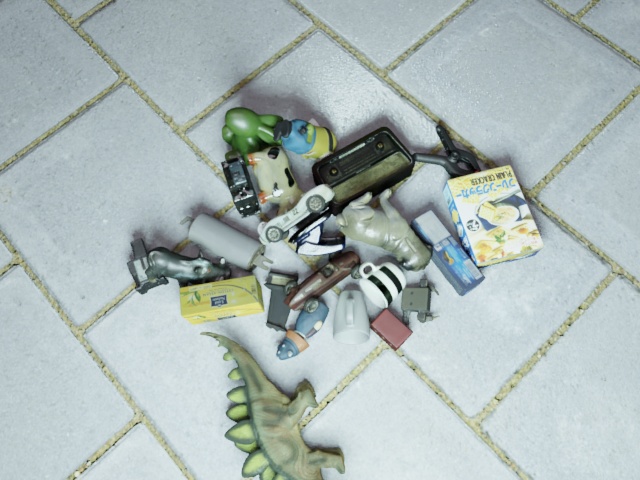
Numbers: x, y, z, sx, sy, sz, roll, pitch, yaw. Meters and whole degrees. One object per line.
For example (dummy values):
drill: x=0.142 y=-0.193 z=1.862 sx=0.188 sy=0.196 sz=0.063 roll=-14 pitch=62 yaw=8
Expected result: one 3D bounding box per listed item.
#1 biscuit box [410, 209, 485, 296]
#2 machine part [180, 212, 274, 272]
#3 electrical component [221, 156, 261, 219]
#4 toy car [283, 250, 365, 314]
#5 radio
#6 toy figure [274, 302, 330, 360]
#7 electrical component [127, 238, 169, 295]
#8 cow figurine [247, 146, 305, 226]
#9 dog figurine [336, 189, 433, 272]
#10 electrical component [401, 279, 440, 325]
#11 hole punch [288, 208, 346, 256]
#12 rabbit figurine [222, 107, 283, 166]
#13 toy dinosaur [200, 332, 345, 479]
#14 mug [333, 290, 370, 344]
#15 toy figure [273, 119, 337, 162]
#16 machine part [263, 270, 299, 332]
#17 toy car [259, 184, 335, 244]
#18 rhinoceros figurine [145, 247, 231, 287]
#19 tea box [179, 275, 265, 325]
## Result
biscuit box: x=0.286 y=0.030 z=1.223 sx=0.059 sy=0.062 sz=0.203 roll=-31 pitch=72 yaw=-9
machine part: x=-0.216 y=0.004 z=1.249 sx=0.243 sy=0.079 sz=0.079 roll=27 pitch=73 yaw=13
electrical component: x=-0.186 y=-0.128 z=1.266 sx=0.058 sy=0.134 sz=0.115 roll=-21 pitch=72 yaw=-6
toy car: x=0.008 y=0.086 z=1.191 sx=0.202 sy=0.053 sz=0.089 roll=-32 pitch=51 yaw=-25
radio: x=0.101 y=-0.167 z=1.298 sx=0.230 sy=0.073 sz=0.131 roll=-29 pitch=72 yaw=-8
toy figure: x=-0.038 y=0.202 z=1.176 sx=0.058 sy=0.064 sz=0.154 roll=40 pitch=76 yaw=-13
electrical component: x=-0.409 y=0.059 z=1.253 sx=0.075 sy=0.047 sz=0.119 roll=-26 pitch=70 yaw=-7
cow figurine: x=-0.088 y=-0.126 z=1.269 sx=0.127 sy=0.085 sz=0.194 roll=-18 pitch=95 yaw=-2
dog figurine: x=0.142 y=-0.002 z=1.188 sx=0.172 sy=0.121 sz=0.191 roll=-22 pitch=64 yaw=-24
electrical component: x=0.224 y=0.139 z=1.198 sx=0.078 sy=0.045 sz=0.102 roll=-11 pitch=64 yaw=29
hole punch: x=-0.003 y=-0.004 z=1.219 sx=0.116 sy=0.142 sz=0.092 roll=-32 pitch=100 yaw=10
rabbit figurine: x=-0.168 y=-0.251 z=1.290 sx=0.159 sy=0.170 sz=0.121 roll=-1 pitch=70 yaw=3
toy dinosaur: x=-0.092 y=0.370 z=1.093 sx=0.199 sy=0.105 sz=0.471 roll=-26 pitch=72 yaw=-7
mug: x=0.065 y=0.159 z=1.168 sx=0.081 sy=0.109 sz=0.107 roll=-6 pitch=55 yaw=11
toy figure: x=-0.029 y=-0.242 z=1.284 sx=0.082 sy=0.180 sz=0.089 roll=28 pitch=97 yaw=43
machine part: x=-0.091 y=0.138 z=1.216 sx=0.084 sy=0.039 sz=0.139 roll=7 pitch=68 yaw=-3
toy car: x=-0.054 y=-0.055 z=1.200 sx=0.202 sy=0.073 sz=0.056 roll=-35 pitch=89 yaw=12
rhinoceros figurine: x=-0.295 y=0.061 z=1.207 sx=0.190 sy=0.112 sz=0.073 roll=17 pitch=47 yaw=-21
tea box: x=-0.215 y=0.134 z=1.190 sx=0.170 sy=0.098 sz=0.068 roll=-11 pitch=69 yaw=0
